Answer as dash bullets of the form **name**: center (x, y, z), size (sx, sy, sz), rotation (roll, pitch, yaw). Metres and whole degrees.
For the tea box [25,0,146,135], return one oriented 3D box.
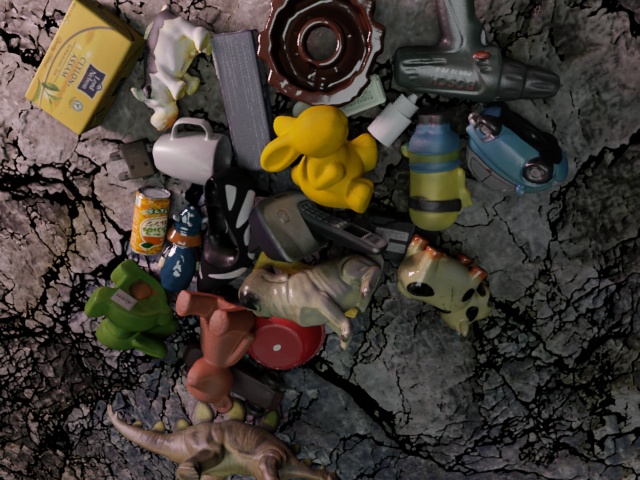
- **tea box**: center (-0.345, -0.254, 0.795), size (0.098, 0.068, 0.169), rotation (35, 111, -9)

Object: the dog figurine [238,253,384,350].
- **dog figurine**: center (-0.014, 0.063, 0.837), size (0.191, 0.172, 0.121), rotation (26, 152, 11)

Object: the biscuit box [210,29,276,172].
- **biscuit box**: center (-0.107, -0.202, 0.798), size (0.063, 0.059, 0.202), rotation (-6, 112, 6)

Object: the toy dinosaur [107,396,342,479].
- **toy dinosaur**: center (-0.187, 0.384, 0.981), size (0.472, 0.199, 0.105), rotation (11, 115, 1)

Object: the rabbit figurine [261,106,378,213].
- **rabbit figurine**: center (0.003, -0.132, 0.761), size (0.163, 0.173, 0.122), rotation (15, 71, 13)

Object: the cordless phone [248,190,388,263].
- **cordless phone**: center (-0.002, -0.003, 0.801), size (0.184, 0.146, 0.088), rotation (21, 113, 23)

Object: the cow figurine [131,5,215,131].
- **cow figurine**: center (-0.227, -0.248, 0.785), size (0.098, 0.068, 0.167), rotation (31, 109, -2)

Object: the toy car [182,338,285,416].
- **toy car**: center (-0.161, 0.251, 1.001), size (0.202, 0.053, 0.089), rotation (28, 102, -2)

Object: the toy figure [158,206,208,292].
- **toy figure**: center (-0.232, 0.012, 0.902), size (0.058, 0.064, 0.154), rotation (27, 110, 33)

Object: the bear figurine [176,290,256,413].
- **bear figurine**: center (-0.188, 0.192, 0.906), size (0.120, 0.132, 0.195), rotation (25, 95, 30)

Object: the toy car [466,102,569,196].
- **toy car**: center (0.268, -0.119, 0.776), size (0.162, 0.109, 0.103), rotation (35, 132, 0)

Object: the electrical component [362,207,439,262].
- **electrical component**: center (0.131, -0.004, 0.866), size (0.119, 0.048, 0.074), rotation (14, 115, 2)

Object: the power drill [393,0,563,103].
- **power drill**: center (0.216, -0.290, 0.724), size (0.232, 0.086, 0.207), rotation (0, 121, 9)

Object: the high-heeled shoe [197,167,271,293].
- **high-heeled shoe**: center (-0.164, -0.003, 0.835), size (0.086, 0.145, 0.248), rotation (41, 109, 23)

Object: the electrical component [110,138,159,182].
- **electrical component**: center (-0.290, -0.128, 0.868), size (0.094, 0.021, 0.063), rotation (-13, 111, 10)

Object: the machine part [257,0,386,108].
- **machine part**: center (0.003, -0.270, 0.742), size (0.179, 0.056, 0.179), rotation (2, 102, 10)

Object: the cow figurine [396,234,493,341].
- **cow figurine**: center (0.203, 0.083, 0.859), size (0.195, 0.086, 0.127), rotation (23, 108, -28)

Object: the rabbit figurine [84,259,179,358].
- **rabbit figurine**: center (-0.331, 0.138, 0.956), size (0.159, 0.121, 0.170), rotation (29, 131, -14)

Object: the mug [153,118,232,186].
- **mug**: center (-0.200, -0.135, 0.820), size (0.107, 0.081, 0.109), rotation (7, 140, 9)

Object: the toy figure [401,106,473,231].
- **toy figure**: center (0.167, -0.102, 0.798), size (0.089, 0.082, 0.179), rotation (-19, 117, -22)
